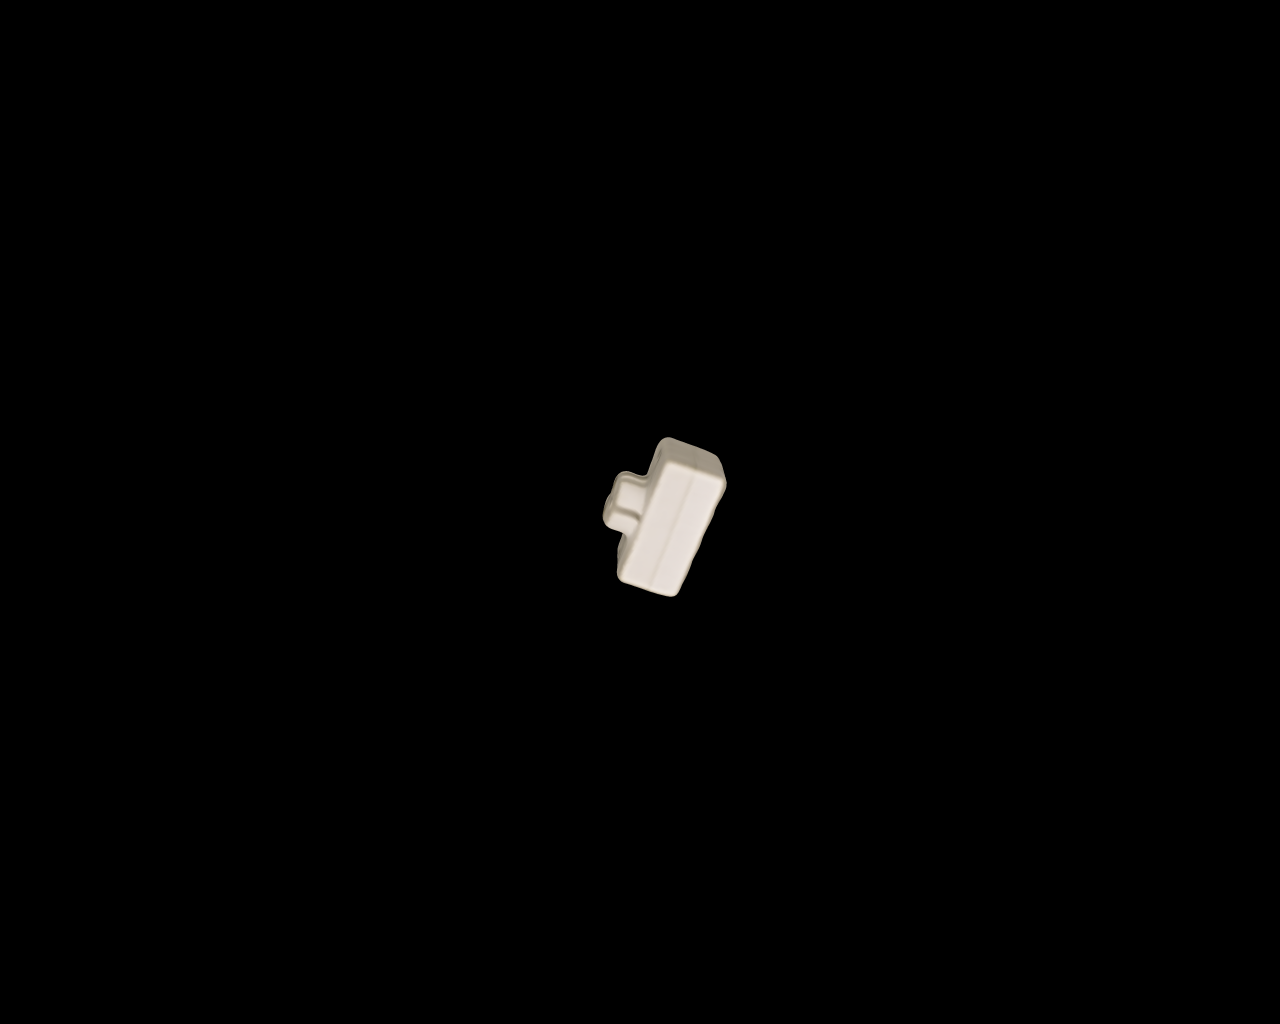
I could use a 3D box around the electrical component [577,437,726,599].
[{"bbox_3d":[0.001,-0.003,0.650,0.076,0.083,0.047,19,20,-7],"label":"electrical component"}]
